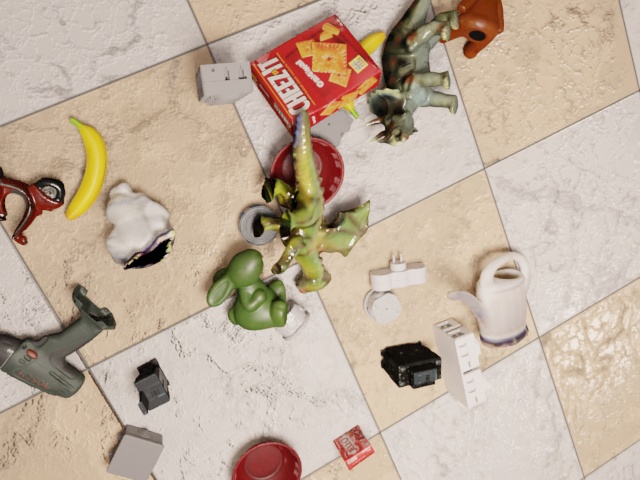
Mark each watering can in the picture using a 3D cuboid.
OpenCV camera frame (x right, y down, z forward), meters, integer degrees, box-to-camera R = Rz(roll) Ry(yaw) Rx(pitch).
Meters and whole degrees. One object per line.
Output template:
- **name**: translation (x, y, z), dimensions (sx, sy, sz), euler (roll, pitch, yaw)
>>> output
- **watering can**: translation (0.412, 0.157, 1.234), dimensions (0.351, 0.104, 0.222), euler (-19, 107, -38)

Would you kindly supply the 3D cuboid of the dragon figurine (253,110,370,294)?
- **dragon figurine**: translation (0.003, -0.054, 1.076), dimensions (0.243, 0.124, 0.404), euler (2, 116, -37)

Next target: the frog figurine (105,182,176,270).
- **frog figurine**: translation (-0.366, -0.027, 1.015), dimensions (0.137, 0.121, 0.161), euler (-42, 73, 3)
